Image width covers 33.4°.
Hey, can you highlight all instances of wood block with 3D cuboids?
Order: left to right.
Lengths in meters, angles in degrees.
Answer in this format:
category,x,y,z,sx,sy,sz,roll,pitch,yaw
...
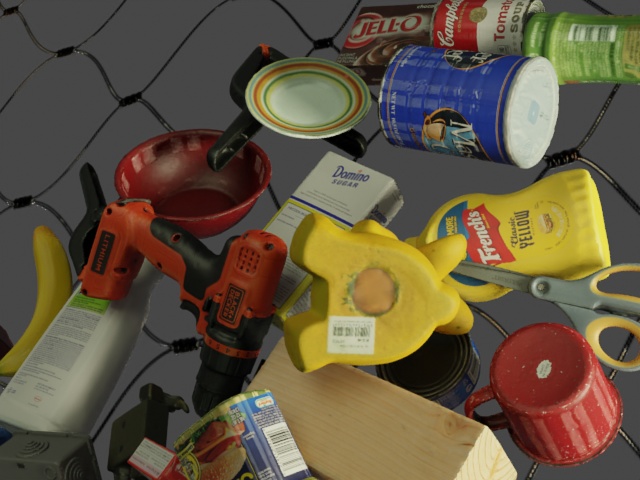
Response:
category,x,y,z,sx,sy,sz,roll,pitch,yaw
wood block,0.038,0.165,0.852,0.206,0.090,0.090,19,66,38

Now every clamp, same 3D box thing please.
category,x,y,z,sx,sy,sz,roll,pitch,yaw
clamp,-0.222,-0.026,1.172,0.120,0.039,0.171,-15,54,25
clamp,-0.056,-0.143,1.148,0.164,0.036,0.210,-10,43,-13

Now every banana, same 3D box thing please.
category,x,y,z,sx,sy,sz,roll,pitch,yaw
banana,-0.295,0.070,1.123,0.037,0.069,0.197,-42,28,44

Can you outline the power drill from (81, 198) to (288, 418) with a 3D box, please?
category,x,y,z,sx,sy,sz,roll,pitch,yaw
power drill,-0.130,0.054,0.989,0.188,0.057,0.184,24,101,22

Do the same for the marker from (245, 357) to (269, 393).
category,x,y,z,sx,sy,sz,roll,pitch,yaw
marker,-0.069,0.159,0.965,0.020,0.020,0.121,11,62,33

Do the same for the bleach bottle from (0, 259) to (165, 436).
category,x,y,z,sx,sy,sz,roll,pitch,yaw
bleach bottle,-0.220,0.090,1.067,0.103,0.068,0.250,11,60,35

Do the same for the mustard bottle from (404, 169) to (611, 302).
category,x,y,z,sx,sy,sz,roll,pitch,yaw
mustard bottle,0.151,0.004,0.937,0.192,0.058,0.096,-12,71,21

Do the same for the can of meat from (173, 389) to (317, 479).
category,x,y,z,sx,sy,sz,roll,pitch,yaw
can of meat,-0.060,0.172,0.821,0.102,0.057,0.084,-41,68,39

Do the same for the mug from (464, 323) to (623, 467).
category,x,y,z,sx,sy,sz,roll,pitch,yaw
mug,0.168,0.120,0.827,0.117,0.081,0.093,-17,50,16

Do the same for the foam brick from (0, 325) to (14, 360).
category,x,y,z,sx,sy,sz,roll,pitch,yaw
foam brick,-0.370,0.120,1.130,0.078,0.051,0.053,-39,46,-4

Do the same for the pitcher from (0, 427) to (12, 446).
category,x,y,z,sx,sy,sz,roll,pitch,yaw
pitcher,-0.407,0.243,1.014,0.243,0.149,0.144,-5,18,21

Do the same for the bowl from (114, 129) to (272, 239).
category,x,y,z,sx,sy,sz,roll,pitch,yaw
bowl,-0.130,-0.050,1.107,0.162,0.055,0.162,-1,39,0

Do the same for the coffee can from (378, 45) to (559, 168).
category,x,y,z,sx,sy,sz,roll,pitch,yaw
coffee can,0.141,-0.129,1.015,0.141,0.102,0.102,13,63,34

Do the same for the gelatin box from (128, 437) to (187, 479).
category,x,y,z,sx,sy,sz,roll,pitch,yaw
gelatin box,-0.115,0.203,0.897,0.030,0.073,0.089,-54,21,-17

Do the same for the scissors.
category,x,y,z,sx,sy,sz,roll,pitch,yaw
scissors,0.190,0.059,0.877,0.202,0.016,0.096,-2,79,21

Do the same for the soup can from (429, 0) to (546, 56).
category,x,y,z,sx,sy,sz,roll,pitch,yaw
soup can,0.172,-0.211,1.085,0.102,0.068,0.068,7,60,31

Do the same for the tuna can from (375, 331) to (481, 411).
category,x,y,z,sx,sy,sz,roll,pitch,yaw
tuna can,0.093,0.106,0.910,0.086,0.033,0.086,-14,51,18

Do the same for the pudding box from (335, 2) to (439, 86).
category,x,y,z,sx,sy,sz,roll,pitch,yaw
pudding box,0.082,-0.211,1.150,0.114,0.039,0.090,6,59,31

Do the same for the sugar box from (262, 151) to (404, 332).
category,x,y,z,sx,sy,sz,roll,pitch,yaw
sugar box,-0.007,0.002,1.034,0.093,0.048,0.176,28,69,39
